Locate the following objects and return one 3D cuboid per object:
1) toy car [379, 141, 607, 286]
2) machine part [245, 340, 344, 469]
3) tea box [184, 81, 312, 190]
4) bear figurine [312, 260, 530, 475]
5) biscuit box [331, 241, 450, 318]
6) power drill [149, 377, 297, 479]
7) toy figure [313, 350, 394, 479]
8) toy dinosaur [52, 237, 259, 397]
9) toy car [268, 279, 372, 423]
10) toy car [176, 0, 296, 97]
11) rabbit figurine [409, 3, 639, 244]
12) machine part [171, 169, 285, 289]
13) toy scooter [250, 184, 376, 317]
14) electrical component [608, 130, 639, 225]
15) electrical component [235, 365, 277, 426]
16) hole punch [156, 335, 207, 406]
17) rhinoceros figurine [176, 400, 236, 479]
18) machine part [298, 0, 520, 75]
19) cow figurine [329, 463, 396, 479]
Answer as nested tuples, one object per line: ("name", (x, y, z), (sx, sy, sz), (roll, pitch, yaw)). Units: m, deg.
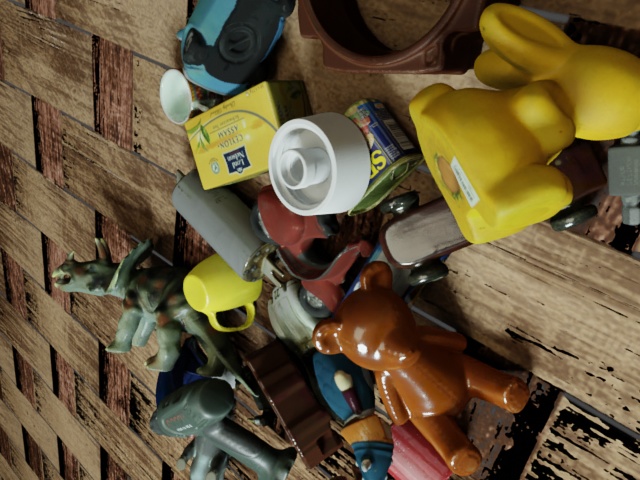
("toy car", (0.151, -0.028, 0.493), (0.202, 0.053, 0.089), (-25, 81, 18))
("machine part", (-0.038, 0.215, 0.719), (0.179, 0.056, 0.179), (54, 165, 21))
("tea box", (-0.089, -0.130, 0.684), (0.170, 0.068, 0.098), (-13, 95, 42))
("bear figurine", (0.097, 0.121, 0.532), (0.195, 0.120, 0.132), (49, 169, -34))
("biscuit box", (0.069, 0.069, 0.618), (0.059, 0.063, 0.202), (44, 129, 20))
("power drill", (-0.145, 0.291, 0.792), (0.207, 0.086, 0.232), (41, 137, 1))
("toy figure", (0.040, 0.186, 0.584), (0.058, 0.064, 0.154), (-37, 62, 20))
("toy dinosaur", (-0.239, 0.103, 0.865), (0.405, 0.131, 0.192), (11, 90, 24))
("toy car", (-0.003, 0.143, 0.711), (0.202, 0.056, 0.073), (55, 132, 12))
("toy car", (-0.106, -0.261, 0.634), (0.161, 0.109, 0.103), (-58, 48, 28))
("rabbit figurine", (0.167, -0.095, 0.417), (0.173, 0.121, 0.162), (-24, 71, 5))
("machine part", (-0.129, -0.023, 0.748), (0.243, 0.079, 0.079), (44, 129, 24))
("toy scooter", (-0.001, -0.002, 0.648), (0.135, 0.075, 0.184), (-32, 86, 43))
("electrical component", (0.267, -0.057, 0.429), (0.063, 0.021, 0.094), (1, 104, 41))
("electrical component", (-0.088, 0.237, 0.827), (0.078, 0.045, 0.102), (-22, 90, 45))
("hole punch", (-0.248, 0.252, 0.945), (0.116, 0.092, 0.142), (51, 134, 21))
("rhinoceros figurine", (-0.188, 0.358, 0.917), (0.073, 0.112, 0.190), (8, 98, 10))
("machine part", (0.074, -0.254, 0.487), (0.202, 0.087, 0.200), (16, 115, 38))
("cow figurine", (0.110, 0.358, 0.670), (0.195, 0.085, 0.127), (-10, 92, 40))
